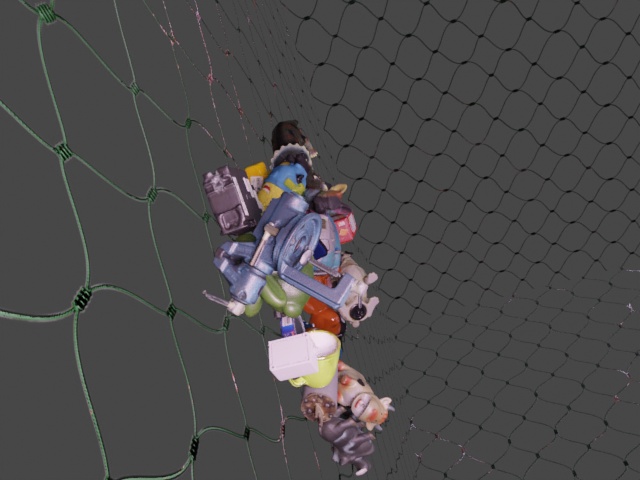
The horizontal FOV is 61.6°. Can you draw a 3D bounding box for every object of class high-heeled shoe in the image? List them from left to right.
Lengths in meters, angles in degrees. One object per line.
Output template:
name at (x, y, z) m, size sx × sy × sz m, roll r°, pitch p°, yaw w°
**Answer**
high-heeled shoe at (0.024, 0.211, 1.507) m, size 0.145 × 0.086 × 0.248 m, roll -105°, pitch 175°, yaw -47°

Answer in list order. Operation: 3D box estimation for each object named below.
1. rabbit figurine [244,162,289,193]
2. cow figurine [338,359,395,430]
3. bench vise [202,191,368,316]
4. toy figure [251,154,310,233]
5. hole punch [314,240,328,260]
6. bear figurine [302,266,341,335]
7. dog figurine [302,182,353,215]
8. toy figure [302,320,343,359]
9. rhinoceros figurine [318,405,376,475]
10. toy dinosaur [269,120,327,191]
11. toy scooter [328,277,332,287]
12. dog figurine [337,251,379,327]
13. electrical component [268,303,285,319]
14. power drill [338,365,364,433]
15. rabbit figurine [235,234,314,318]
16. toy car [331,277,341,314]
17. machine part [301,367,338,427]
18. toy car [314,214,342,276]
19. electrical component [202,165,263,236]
rabbit figurine at (-0.087, -0.106, 1.233) m, size 0.173 × 0.122 × 0.162 m, roll -56°, pitch 135°, yaw -77°
cow figurine at (0.088, 0.357, 1.224) m, size 0.127 × 0.085 × 0.195 m, roll 31°, pitch 0°, yaw -13°
bench vise at (-0.044, 0.045, 0.850) m, size 0.223 × 0.241 × 0.128 m, roll -57°, pitch 160°, yaw -16°
toy figure at (-0.083, -0.088, 1.093) m, size 0.089 × 0.180 × 0.082 m, roll 39°, pitch -13°, yaw -9°
hole punch at (-0.064, 0.029, 1.151) m, size 0.142 × 0.116 × 0.092 m, roll 48°, pitch 45°, yaw -12°
bear figurine at (0.006, 0.160, 1.317) m, size 0.120 × 0.132 × 0.195 m, roll -25°, pitch 93°, yaw -39°
dog figurine at (0.029, -0.120, 1.604) m, size 0.191 × 0.219 × 0.108 m, roll -18°, pitch 101°, yaw -39°
toy figure at (-0.010, 0.228, 1.218) m, size 0.064 × 0.058 × 0.155 m, roll 39°, pitch -9°, yaw -35°
rhinoceros figurine at (0.068, 0.467, 1.238) m, size 0.190 × 0.112 × 0.073 m, roll 54°, pitch -10°, yaw -29°
toy dinosaur at (-0.086, -0.266, 1.555) m, size 0.192 × 0.131 × 0.405 m, roll 62°, pitch 9°, yaw -53°
toy scooter at (-0.008, 0.106, 1.494) m, size 0.184 × 0.075 × 0.135 m, roll -70°, pitch 145°, yaw -82°
dog figurine at (0.078, 0.130, 1.482) m, size 0.191 × 0.121 × 0.172 m, roll -135°, pitch -122°, yaw -72°
electrical component at (-0.085, 0.117, 1.124) m, size 0.078 × 0.045 × 0.102 m, roll 5°, pitch 64°, yaw -50°
power drill at (0.063, 0.411, 1.419) m, size 0.207 × 0.086 × 0.232 m, roll 75°, pitch 8°, yaw -46°
rabbit figurine at (-0.102, 0.066, 0.983) m, size 0.170 × 0.121 × 0.159 m, roll 42°, pitch 36°, yaw -37°
toy car at (0.042, 0.142, 1.588) m, size 0.056 × 0.073 × 0.202 m, roll 29°, pitch 16°, yaw -37°
machine part at (0.001, 0.314, 1.182) m, size 0.243 × 0.079 × 0.079 m, roll -82°, pitch 154°, yaw -67°
toy car at (-0.003, -0.004, 1.238) m, size 0.102 × 0.109 × 0.162 m, roll 89°, pitch 1°, yaw -58°
electrical component at (-0.151, -0.067, 0.965) m, size 0.134 × 0.058 × 0.115 m, roll 2°, pitch 70°, yaw -80°
